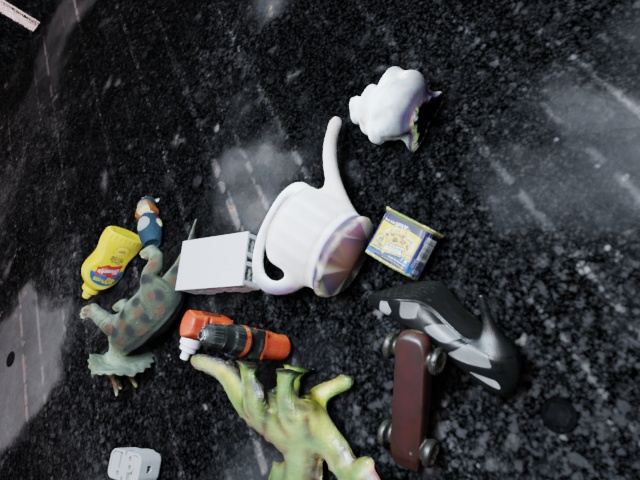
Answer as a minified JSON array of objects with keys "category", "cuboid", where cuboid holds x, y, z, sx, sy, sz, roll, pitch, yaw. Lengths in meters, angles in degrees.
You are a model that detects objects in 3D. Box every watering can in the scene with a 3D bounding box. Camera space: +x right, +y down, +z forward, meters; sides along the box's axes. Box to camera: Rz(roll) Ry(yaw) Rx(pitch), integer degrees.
[{"category":"watering can","cuboid":[0.003,-0.046,0.914,0.227,0.103,0.347,31,92,38]}]

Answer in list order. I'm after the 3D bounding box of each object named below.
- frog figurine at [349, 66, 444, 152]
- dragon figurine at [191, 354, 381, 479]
[{"category":"frog figurine","cuboid":[0.115,-0.237,0.903,0.161,0.123,0.136,26,109,28]},{"category":"dragon figurine","cuboid":[-0.071,0.321,0.833,0.409,0.121,0.245,-3,79,36]}]
